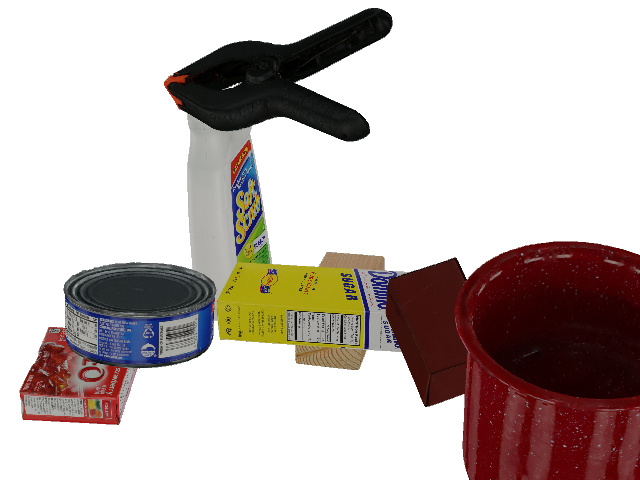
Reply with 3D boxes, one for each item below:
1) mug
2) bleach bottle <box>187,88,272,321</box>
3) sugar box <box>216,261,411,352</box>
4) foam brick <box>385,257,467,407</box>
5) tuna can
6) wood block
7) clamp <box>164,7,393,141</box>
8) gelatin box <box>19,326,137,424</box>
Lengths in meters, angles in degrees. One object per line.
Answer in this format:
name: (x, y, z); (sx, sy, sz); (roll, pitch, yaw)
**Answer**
mug: (0.109, 0.061, 0.408); (0.117, 0.081, 0.093); (7, 38, 13)
bleach bottle: (-0.103, -0.048, 1.118); (0.068, 0.251, 0.102); (7, 27, 26)
sugar box: (0.001, 0.058, 0.967); (0.176, 0.048, 0.093); (1, 23, 8)
foam brick: (0.081, 0.062, 0.721); (0.051, 0.078, 0.053); (-16, -30, -9)
tuna can: (-0.103, 0.042, 0.610); (0.086, 0.034, 0.086); (3, 17, -1)
wood block: (0.031, 0.094, 1.502); (0.091, 0.090, 0.206); (5, 20, 10)
clamp: (-0.028, -0.123, 0.776); (0.172, 0.120, 0.039); (7, -40, 24)
gelatin box: (-0.182, 0.101, 0.817); (0.073, 0.030, 0.089); (3, 29, 1)
